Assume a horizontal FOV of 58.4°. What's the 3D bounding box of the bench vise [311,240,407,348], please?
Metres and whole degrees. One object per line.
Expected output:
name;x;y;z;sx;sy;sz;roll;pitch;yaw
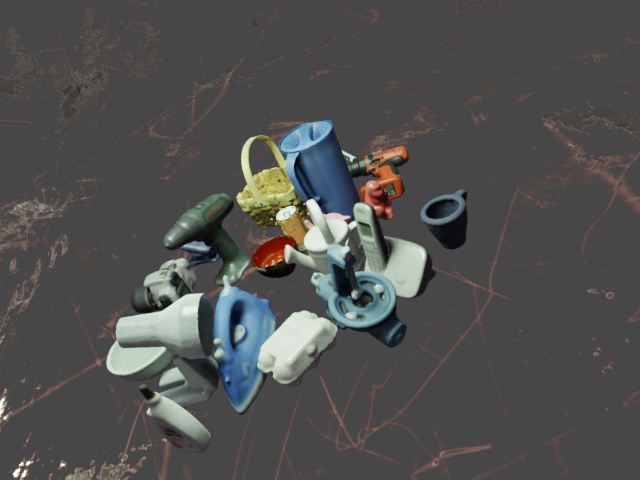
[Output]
bench vise;0.039;0.090;1.022;0.206;0.220;0.122;3;43;38

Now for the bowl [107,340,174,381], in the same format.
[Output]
bowl;-0.366;0.244;1.232;0.167;0.075;0.167;-19;34;13

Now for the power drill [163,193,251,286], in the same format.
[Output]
power drill;-0.256;0.006;1.361;0.075;0.209;0.230;-6;38;30

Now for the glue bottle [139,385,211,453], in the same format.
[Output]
glue bottle;-0.259;0.303;0.982;0.078;0.173;0.037;-8;37;27

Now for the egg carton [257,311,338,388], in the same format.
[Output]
egg carton;-0.040;0.201;1.064;0.107;0.070;0.150;15;51;46

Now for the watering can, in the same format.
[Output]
watering can;0.012;0.005;1.184;0.173;0.194;0.100;-39;35;-18

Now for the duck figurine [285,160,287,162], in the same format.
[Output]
duck figurine;-0.076;-0.183;1.610;0.077;0.086;0.104;-31;33;-6

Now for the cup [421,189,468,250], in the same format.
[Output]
cup;0.266;-0.038;1.154;0.118;0.095;0.091;-44;36;-24

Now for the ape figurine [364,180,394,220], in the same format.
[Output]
ape figurine;0.133;-0.097;1.335;0.075;0.092;0.078;10;48;43

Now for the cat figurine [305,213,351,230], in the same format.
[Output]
cat figurine;0.018;-0.022;1.288;0.127;0.118;0.067;8;46;42

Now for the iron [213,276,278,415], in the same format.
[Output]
iron;-0.165;0.190;1.101;0.118;0.142;0.258;-19;33;12

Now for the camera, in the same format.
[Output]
camera;-0.391;0.117;1.403;0.136;0.101;0.143;-16;34;16

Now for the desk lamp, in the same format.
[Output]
desk lamp;-0.269;0.210;1.081;0.203;0.214;0.118;-19;33;12

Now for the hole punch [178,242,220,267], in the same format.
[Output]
hole punch;-0.311;0.003;1.514;0.101;0.091;0.108;-12;36;23

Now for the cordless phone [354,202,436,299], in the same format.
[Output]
cordless phone;0.132;0.016;1.092;0.147;0.185;0.094;13;50;45
